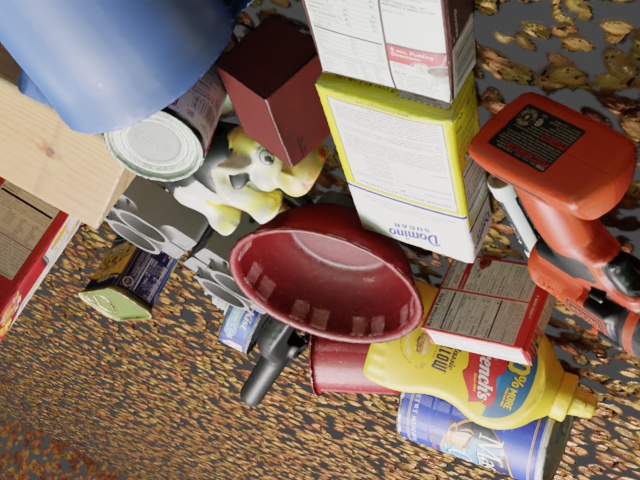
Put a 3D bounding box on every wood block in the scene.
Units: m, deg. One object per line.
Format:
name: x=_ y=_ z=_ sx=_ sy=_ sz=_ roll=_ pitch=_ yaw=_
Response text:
wood block: x=-0.220 y=-0.109 z=0.761 sx=0.206 sy=0.090 sz=0.091 roll=30 pitch=133 yaw=-5

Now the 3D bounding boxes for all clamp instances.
clamp: x=-0.022 y=0.095 z=1.071 sx=0.039 sy=0.120 sz=0.172 roll=42 pitch=146 yaw=15

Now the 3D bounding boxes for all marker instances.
marker: x=0.146 y=-0.008 z=0.757 sx=0.020 sy=0.020 sz=0.121 roll=9 pitch=151 yaw=36

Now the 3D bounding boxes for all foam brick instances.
foam brick: x=-0.025 y=-0.096 z=0.695 sx=0.051 sy=0.053 sz=0.078 roll=39 pitch=163 yaw=29

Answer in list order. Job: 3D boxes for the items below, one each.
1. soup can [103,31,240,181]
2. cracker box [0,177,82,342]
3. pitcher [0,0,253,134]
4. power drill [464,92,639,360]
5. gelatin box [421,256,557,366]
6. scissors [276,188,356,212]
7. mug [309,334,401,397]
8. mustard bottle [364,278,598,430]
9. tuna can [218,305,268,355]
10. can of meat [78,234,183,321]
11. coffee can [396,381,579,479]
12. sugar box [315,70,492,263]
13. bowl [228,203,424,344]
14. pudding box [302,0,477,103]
soup can: x=-0.096 y=-0.097 z=0.703 sx=0.068 sy=0.102 sz=0.068 roll=8 pitch=140 yaw=6
cracker box: x=-0.245 y=-0.020 z=0.901 sx=0.072 sy=0.213 sz=0.164 roll=32 pitch=156 yaw=-7
pitcher: x=-0.149 y=-0.188 z=0.583 sx=0.145 sy=0.149 sz=0.242 roll=25 pitch=159 yaw=46
power drill: x=0.175 y=0.007 z=0.647 sx=0.185 sy=0.057 sz=0.187 roll=36 pitch=167 yaw=48
gelatin box: x=0.133 y=0.052 z=0.827 sx=0.089 sy=0.073 sz=0.030 roll=9 pitch=151 yaw=35
scissors: x=-0.006 y=0.001 z=0.942 sx=0.096 sy=0.016 sz=0.202 roll=26 pitch=157 yaw=6
mug: x=0.042 y=0.100 z=1.009 sx=0.081 sy=0.093 sz=0.117 roll=1 pitch=-170 yaw=12
mustard bottle: x=0.140 y=0.107 z=0.904 sx=0.192 sy=0.096 sz=0.058 roll=21 pitch=180 yaw=12
tuna can: x=-0.067 y=0.069 z=1.058 sx=0.034 sy=0.086 sz=0.086 roll=26 pitch=157 yaw=6
can of meat: x=-0.198 y=0.035 z=1.127 sx=0.057 sy=0.084 sz=0.102 roll=38 pitch=154 yaw=-25
coffee can: x=0.155 y=0.157 z=0.984 sx=0.140 sy=0.102 sz=0.102 roll=16 pitch=155 yaw=24
sugar box: x=0.062 y=-0.055 z=0.717 sx=0.093 sy=0.048 sz=0.176 roll=19 pitch=158 yaw=22
bowl: x=0.010 y=0.019 z=0.859 sx=0.162 sy=0.055 sz=0.162 roll=14 pitch=148 yaw=9
pudding box: x=0.037 y=-0.131 z=0.594 sx=0.090 sy=0.039 sz=0.113 roll=18 pitch=153 yaw=21
